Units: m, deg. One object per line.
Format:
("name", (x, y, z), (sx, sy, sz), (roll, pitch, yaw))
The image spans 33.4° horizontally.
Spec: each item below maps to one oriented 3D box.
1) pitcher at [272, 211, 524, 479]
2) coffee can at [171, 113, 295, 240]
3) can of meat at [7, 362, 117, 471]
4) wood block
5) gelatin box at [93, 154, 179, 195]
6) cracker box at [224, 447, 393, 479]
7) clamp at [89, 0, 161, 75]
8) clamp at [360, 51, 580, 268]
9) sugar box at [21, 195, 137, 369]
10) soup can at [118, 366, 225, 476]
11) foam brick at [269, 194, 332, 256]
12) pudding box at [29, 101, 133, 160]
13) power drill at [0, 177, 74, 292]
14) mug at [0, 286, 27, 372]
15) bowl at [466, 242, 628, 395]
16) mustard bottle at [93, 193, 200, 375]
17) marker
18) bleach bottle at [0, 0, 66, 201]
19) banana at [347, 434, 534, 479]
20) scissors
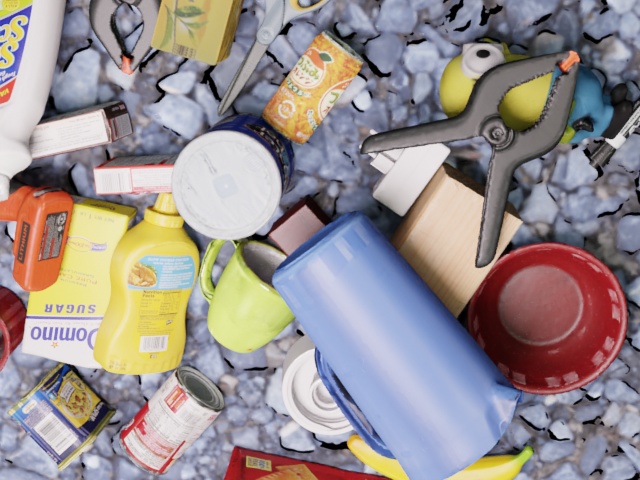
("pitcher", (0.061, 0.100, 0.996), (0.149, 0.145, 0.243), (-38, 95, -1))
("coffee can", (-0.081, -0.065, 1.044), (0.103, 0.140, 0.103), (1, 104, 4))
("can of meat", (-0.276, 0.185, 1.141), (0.057, 0.102, 0.084), (-41, 95, 13))
("wood block", (0.106, 0.034, 1.080), (0.091, 0.090, 0.206), (32, 104, -4))
("gelatin box", (-0.177, -0.067, 1.086), (0.089, 0.073, 0.030), (-2, 103, 4))
("cracker box", (-0.004, 0.298, 1.114), (0.213, 0.164, 0.072), (10, 106, 2))
("clamp", (-0.199, -0.254, 1.060), (0.120, 0.039, 0.171), (13, 104, 2))
("clamp", (0.151, -0.101, 0.987), (0.164, 0.036, 0.210), (38, 98, -2))
("sugar box", (-0.257, 0.044, 1.133), (0.093, 0.048, 0.176), (12, 103, 1))
("soup can", (-0.159, 0.194, 1.150), (0.068, 0.068, 0.102), (40, 102, -6))
("foam brick", (-0.007, 0.001, 1.101), (0.053, 0.051, 0.078), (-39, 98, 11))
("pudding box", (-0.255, -0.107, 1.074), (0.113, 0.090, 0.039), (-14, 101, 7))
("power drill", (-0.352, -0.013, 1.095), (0.188, 0.057, 0.184), (21, 107, 19))
("mug", (-0.373, 0.095, 1.136), (0.117, 0.081, 0.093), (2, 104, 4))
("bowl", (0.230, 0.075, 1.097), (0.162, 0.055, 0.162), (1, 104, 4))
("mustard bottle", (-0.174, 0.042, 1.107), (0.096, 0.058, 0.192), (2, 107, -39))
("marker", (0.311, -0.120, 1.063), (0.020, 0.020, 0.121), (37, 103, -5))
("bleach bottle", (-0.295, -0.159, 1.017), (0.102, 0.068, 0.251), (-3, 73, 8))
("banana", (0.129, 0.241, 1.152), (0.198, 0.037, 0.069), (1, 115, 8))
("scissors", (-0.062, -0.226, 1.068), (0.202, 0.016, 0.096), (-42, 96, 12))
